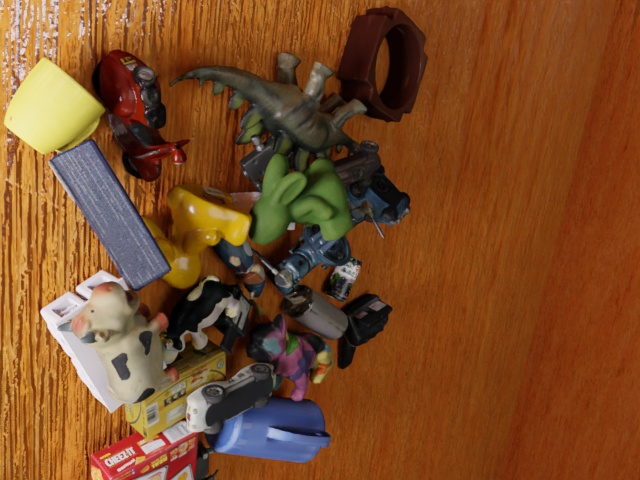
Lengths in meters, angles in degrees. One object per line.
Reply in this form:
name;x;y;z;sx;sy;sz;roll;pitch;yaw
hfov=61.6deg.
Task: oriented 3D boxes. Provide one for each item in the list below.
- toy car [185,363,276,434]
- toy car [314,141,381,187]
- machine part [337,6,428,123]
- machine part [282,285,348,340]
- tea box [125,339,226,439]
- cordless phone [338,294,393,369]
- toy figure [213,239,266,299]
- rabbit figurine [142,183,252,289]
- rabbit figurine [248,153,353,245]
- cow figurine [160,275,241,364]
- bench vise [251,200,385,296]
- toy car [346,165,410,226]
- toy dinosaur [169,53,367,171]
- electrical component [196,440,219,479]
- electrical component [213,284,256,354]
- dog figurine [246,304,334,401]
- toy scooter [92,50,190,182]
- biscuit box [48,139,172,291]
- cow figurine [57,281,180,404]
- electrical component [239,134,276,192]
toy car;-0.154;0.279;0.962;0.201;0.056;0.073;-13;113;-51
toy car;0.049;-0.128;1.032;0.202;0.053;0.089;-27;142;-43
machine part;0.133;-0.364;1.131;0.201;0.087;0.201;14;92;-53
machine part;-0.008;0.162;1.185;0.243;0.079;0.079;40;73;-51
tea box;-0.247;0.250;0.930;0.169;0.068;0.098;-21;124;-47
cordless phone;0.106;0.241;1.375;0.146;0.089;0.184;-25;135;-44
toy figure;-0.140;0.044;0.970;0.154;0.058;0.064;58;35;-33
rabbit figurine;-0.208;0.004;0.845;0.162;0.122;0.173;3;121;-49
rabbit figurine;-0.041;-0.055;0.883;0.170;0.121;0.158;-27;136;-26
cow figurine;-0.219;0.134;0.893;0.167;0.068;0.098;-43;151;-14
bench vise;0.004;0.006;1.046;0.240;0.129;0.223;-39;169;32
toy car;0.118;-0.093;1.205;0.109;0.161;0.103;-47;-179;-39
toy dinosaur;-0.052;-0.221;0.950;0.471;0.105;0.198;24;90;-48
electrical component;-0.237;0.439;1.044;0.078;0.045;0.102;-10;112;-51
electrical component;-0.165;0.147;0.977;0.074;0.048;0.119;54;43;-48
dog figurine;-0.065;0.214;1.115;0.191;0.109;0.218;-38;129;-35
toy scooter;-0.233;-0.159;0.723;0.075;0.135;0.183;-31;126;-38
biscuit box;-0.275;-0.031;0.717;0.063;0.059;0.202;-30;107;-13
cow figurine;-0.275;0.143;0.742;0.127;0.086;0.194;-35;131;-46
electrical component;-0.101;-0.126;0.885;0.063;0.021;0.093;-38;134;-10
